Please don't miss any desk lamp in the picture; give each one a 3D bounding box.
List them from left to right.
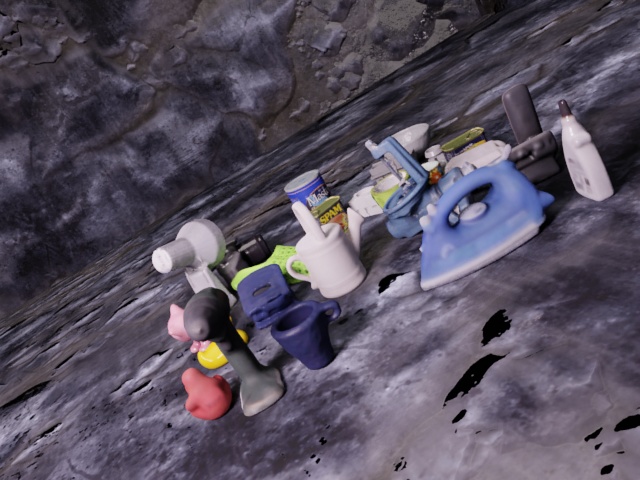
[{"bbox_3d":[-0.286,0.078,1.332,0.117,0.214,0.203,-19,22,29],"label":"desk lamp"}]

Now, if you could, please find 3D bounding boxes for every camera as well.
[{"bbox_3d":[-0.202,0.040,1.482,0.137,0.101,0.143,-31,19,-2],"label":"camera"}]

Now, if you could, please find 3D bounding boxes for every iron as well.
[{"bbox_3d":[0.249,-0.040,0.950,0.258,0.142,0.118,-33,19,-8],"label":"iron"}]

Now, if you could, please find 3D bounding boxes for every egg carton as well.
[{"bbox_3d":[0.340,-0.154,1.221,0.150,0.069,0.107,-25,19,16],"label":"egg carton"}]

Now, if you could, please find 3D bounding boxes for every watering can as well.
[{"bbox_3d":[0.010,0.004,1.112,0.173,0.194,0.100,-40,21,-26],"label":"watering can"}]

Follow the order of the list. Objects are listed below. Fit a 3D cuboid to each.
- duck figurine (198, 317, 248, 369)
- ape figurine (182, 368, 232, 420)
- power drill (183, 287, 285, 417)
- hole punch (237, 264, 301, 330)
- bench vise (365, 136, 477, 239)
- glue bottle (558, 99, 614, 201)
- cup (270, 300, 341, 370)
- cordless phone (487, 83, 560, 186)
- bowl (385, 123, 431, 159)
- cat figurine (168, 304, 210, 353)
[{"bbox_3d":[-0.201,0.191,1.114,0.105,0.086,0.077,-39,21,-26],"label":"duck figurine"},{"bbox_3d":[-0.193,0.248,0.945,0.078,0.092,0.076,-36,19,-16],"label":"ape figurine"},{"bbox_3d":[-0.141,0.166,0.896,0.075,0.209,0.229,-32,19,-4],"label":"power drill"},{"bbox_3d":[-0.107,0.112,1.169,0.108,0.091,0.101,-30,19,0],"label":"hole punch"},{"bbox_3d":[0.195,-0.125,1.127,0.207,0.220,0.121,-27,19,10],"label":"bench vise"},{"bbox_3d":[0.419,-0.148,0.924,0.037,0.173,0.078,-29,19,4],"label":"glue bottle"},{"bbox_3d":[-0.007,0.152,0.911,0.117,0.095,0.091,-27,19,9],"label":"cup"},{"bbox_3d":[0.366,-0.193,1.099,0.147,0.185,0.094,-30,19,1],"label":"cordless phone"},{"bbox_3d":[0.247,-0.260,1.624,0.167,0.075,0.167,-27,19,10],"label":"bowl"},{"bbox_3d":[-0.263,0.174,1.200,0.067,0.118,0.128,-7,29,49],"label":"cat figurine"}]
